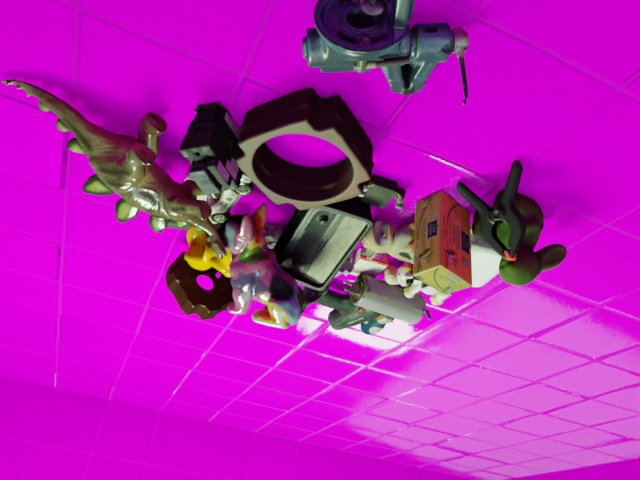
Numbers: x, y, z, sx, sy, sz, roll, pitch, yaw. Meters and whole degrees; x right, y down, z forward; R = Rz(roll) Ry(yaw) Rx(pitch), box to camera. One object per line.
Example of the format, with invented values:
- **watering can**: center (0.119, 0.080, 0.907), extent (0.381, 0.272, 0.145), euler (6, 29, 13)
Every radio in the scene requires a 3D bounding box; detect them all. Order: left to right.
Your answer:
- **radio**: center (-0.002, -0.003, 1.093), extent (0.131, 0.073, 0.229), euler (19, 130, -18)

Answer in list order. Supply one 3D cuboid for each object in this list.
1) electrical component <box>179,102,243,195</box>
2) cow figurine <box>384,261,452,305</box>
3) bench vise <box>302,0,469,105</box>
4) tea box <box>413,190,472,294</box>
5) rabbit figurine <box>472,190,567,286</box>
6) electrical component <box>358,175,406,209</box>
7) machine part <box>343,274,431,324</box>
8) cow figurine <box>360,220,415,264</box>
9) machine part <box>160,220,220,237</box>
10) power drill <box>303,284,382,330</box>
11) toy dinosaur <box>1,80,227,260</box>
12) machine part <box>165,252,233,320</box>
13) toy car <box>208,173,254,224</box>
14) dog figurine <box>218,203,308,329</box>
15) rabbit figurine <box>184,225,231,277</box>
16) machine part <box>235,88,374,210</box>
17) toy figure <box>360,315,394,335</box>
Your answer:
- **electrical component**: center (-0.176, -0.145, 0.902), extent (0.058, 0.134, 0.114), euler (-7, 142, 21)
- **cow figurine**: center (0.235, 0.087, 1.234), extent (0.167, 0.068, 0.098), euler (18, 140, -21)
- **bench vise**: center (0.089, -0.277, 0.658), extent (0.224, 0.129, 0.240), euler (8, 154, 3)
- **tea box**: center (0.232, 0.004, 1.013), extent (0.098, 0.170, 0.068), euler (29, 142, -32)
- **rabbit figurine**: center (0.368, 0.016, 1.003), extent (0.159, 0.170, 0.121), euler (23, 144, -21)
- **electrical component**: center (0.110, -0.088, 1.011), extent (0.102, 0.045, 0.078), euler (21, 144, -19)
- **machine part**: center (0.161, 0.139, 1.266), extent (0.243, 0.079, 0.079), euler (19, 145, -20)
- **cow figurine**: center (0.170, 0.006, 1.106), extent (0.195, 0.085, 0.127), euler (19, 156, -31)
- **machine part**: center (-0.281, -0.031, 1.180), extent (0.139, 0.039, 0.084), euler (4, 158, -19)
- **power drill**: center (0.073, 0.143, 1.354), extent (0.207, 0.086, 0.232), euler (23, 138, -34)
- **toy dinosaur**: center (-0.338, -0.127, 0.948), extent (0.199, 0.105, 0.471), euler (-26, 115, 36)
- **machine part**: center (-0.266, 0.097, 1.256), extent (0.179, 0.179, 0.056), euler (23, 140, -23)
- **toy car**: center (-0.172, -0.097, 1.028), extent (0.056, 0.073, 0.201), euler (21, 145, -21)
- **dog figurine**: center (-0.110, 0.044, 1.039), extent (0.192, 0.108, 0.219), euler (14, 116, 19)
- **rabbit figurine**: center (-0.227, 0.032, 1.166), extent (0.173, 0.122, 0.162), euler (-7, 163, 31)
- **machine part**: center (-0.024, -0.148, 0.911), extent (0.202, 0.087, 0.200), euler (-14, 142, 28)
- **toy figure**: center (0.165, 0.210, 1.452), extent (0.064, 0.058, 0.154), euler (-18, 161, -35)
